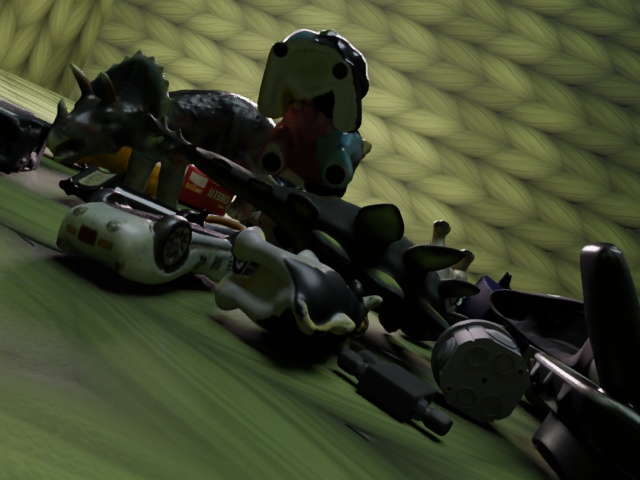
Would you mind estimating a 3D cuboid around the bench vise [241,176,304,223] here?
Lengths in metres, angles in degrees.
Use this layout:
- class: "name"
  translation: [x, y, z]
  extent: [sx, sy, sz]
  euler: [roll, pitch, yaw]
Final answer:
- class: "bench vise"
  translation: [-0.061, -0.099, 0.959]
  extent: [0.224, 0.128, 0.240]
  euler: [37, 39, 17]

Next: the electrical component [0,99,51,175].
- class: "electrical component"
  translation: [-0.340, -0.117, 0.542]
  extent: [0.115, 0.058, 0.134]
  euler: [28, 3, -16]

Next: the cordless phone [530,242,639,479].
- class: "cordless phone"
  translation: [0.216, 0.092, 0.430]
  extent: [0.089, 0.184, 0.146]
  euler: [-10, 1, 5]

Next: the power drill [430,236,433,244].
- class: "power drill"
  translation: [0.130, 0.035, 1.005]
  extent: [0.207, 0.086, 0.231]
  euler: [-9, -33, 29]

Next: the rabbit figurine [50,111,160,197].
- class: "rabbit figurine"
  translation: [-0.293, -0.125, 0.795]
  extent: [0.173, 0.122, 0.162]
  euler: [40, -9, -12]

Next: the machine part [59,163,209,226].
- class: "machine part"
  translation: [-0.185, -0.037, 0.546]
  extent: [0.139, 0.039, 0.084]
  euler: [23, 13, -12]

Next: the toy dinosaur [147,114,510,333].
- class: "toy dinosaur"
  translation: [0.033, 0.012, 0.560]
  extent: [0.471, 0.105, 0.199]
  euler: [27, -14, -19]

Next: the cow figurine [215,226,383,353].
- class: "cow figurine"
  translation: [0.002, 0.052, 0.429]
  extent: [0.098, 0.068, 0.167]
  euler: [25, -1, 34]

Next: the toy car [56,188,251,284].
- class: "toy car"
  translation: [-0.117, 0.004, 0.430]
  extent: [0.074, 0.056, 0.201]
  euler: [21, 1, 15]

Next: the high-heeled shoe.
- class: "high-heeled shoe"
  translation: [0.255, 0.087, 0.578]
  extent: [0.145, 0.086, 0.248]
  euler: [33, -3, 19]

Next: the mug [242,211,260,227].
- class: "mug"
  translation: [-0.057, 0.000, 0.786]
  extent: [0.107, 0.080, 0.110]
  euler: [9, 18, -43]

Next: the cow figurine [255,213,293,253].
- class: "cow figurine"
  translation: [-0.001, -0.002, 0.706]
  extent: [0.195, 0.127, 0.085]
  euler: [-6, 8, -11]

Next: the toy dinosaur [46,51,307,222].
- class: "toy dinosaur"
  translation: [-0.142, -0.131, 0.704]
  extent: [0.405, 0.192, 0.131]
  euler: [-4, 30, -33]

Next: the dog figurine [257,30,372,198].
- class: "dog figurine"
  translation: [0.008, -0.135, 0.632]
  extent: [0.109, 0.191, 0.219]
  euler: [7, 13, 11]

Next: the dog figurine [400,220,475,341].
- class: "dog figurine"
  translation: [0.164, 0.092, 0.791]
  extent: [0.172, 0.121, 0.191]
  euler: [43, 38, -30]

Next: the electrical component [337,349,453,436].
- class: "electrical component"
  translation: [0.059, 0.110, 0.398]
  extent: [0.094, 0.021, 0.063]
  euler: [28, 3, 30]

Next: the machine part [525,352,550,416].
- class: "machine part"
  translation: [0.296, 0.185, 0.591]
  extent: [0.079, 0.079, 0.243]
  euler: [26, 4, -10]

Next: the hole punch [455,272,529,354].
- class: "hole punch"
  translation: [0.234, 0.115, 0.776]
  extent: [0.092, 0.142, 0.116]
  euler: [21, 17, -25]
